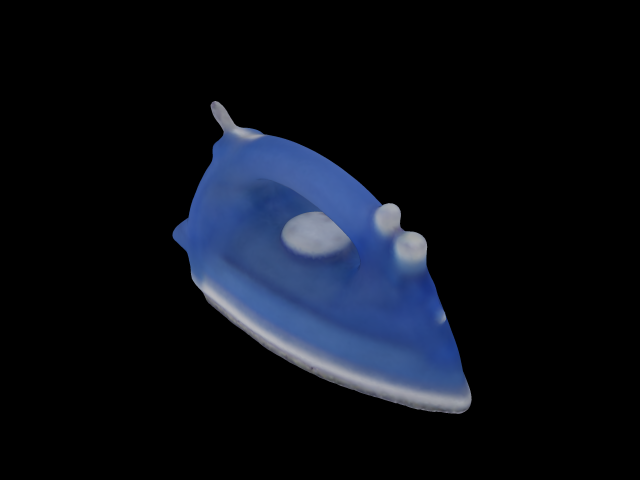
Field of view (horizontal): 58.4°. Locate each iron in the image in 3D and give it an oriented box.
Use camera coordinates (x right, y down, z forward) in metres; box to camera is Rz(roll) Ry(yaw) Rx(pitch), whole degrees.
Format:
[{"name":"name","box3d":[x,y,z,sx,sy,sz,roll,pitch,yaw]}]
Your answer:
[{"name":"iron","box3d":[0.004,0.001,0.400,0.257,0.141,0.119,30,46,33]}]
